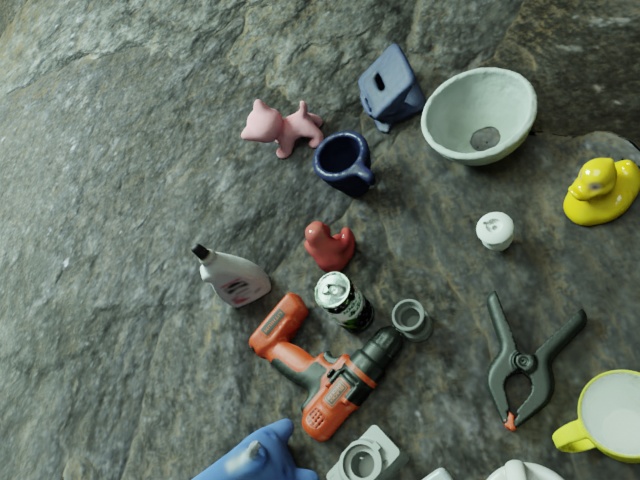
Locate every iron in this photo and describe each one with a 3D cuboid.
[{"bbox_3d":[-0.138,0.332,0.726,0.258,0.142,0.118,-36,54,3],"label":"iron"}]

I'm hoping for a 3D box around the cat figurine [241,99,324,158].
[{"bbox_3d":[-0.071,-0.204,1.002,0.127,0.118,0.067,-20,57,15],"label":"cat figurine"}]

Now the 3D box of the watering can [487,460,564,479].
[{"bbox_3d":[0.200,0.276,0.563,0.173,0.195,0.100,-33,54,6],"label":"watering can"}]

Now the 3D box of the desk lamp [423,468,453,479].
[{"bbox_3d":[0.117,0.330,0.561,0.118,0.214,0.202,-38,54,2],"label":"desk lamp"}]

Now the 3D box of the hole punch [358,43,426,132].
[{"bbox_3d":[0.114,-0.255,0.959,0.101,0.091,0.108,-25,56,11],"label":"hole punch"}]

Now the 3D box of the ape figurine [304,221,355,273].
[{"bbox_3d":[0.008,0.003,0.867,0.077,0.092,0.076,2,64,26],"label":"ape figurine"}]

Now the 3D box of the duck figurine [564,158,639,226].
[{"bbox_3d":[0.366,-0.075,0.745,0.104,0.086,0.077,-35,54,4],"label":"duck figurine"}]

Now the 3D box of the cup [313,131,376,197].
[{"bbox_3d":[0.055,-0.105,0.903,0.092,0.095,0.117,-47,54,-5],"label":"cup"}]

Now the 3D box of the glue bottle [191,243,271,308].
[{"bbox_3d":[-0.143,0.048,0.864,0.078,0.174,0.037,-30,55,8],"label":"glue bottle"}]

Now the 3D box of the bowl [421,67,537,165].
[{"bbox_3d":[0.242,-0.173,0.864,0.167,0.075,0.167,-11,59,20],"label":"bowl"}]
